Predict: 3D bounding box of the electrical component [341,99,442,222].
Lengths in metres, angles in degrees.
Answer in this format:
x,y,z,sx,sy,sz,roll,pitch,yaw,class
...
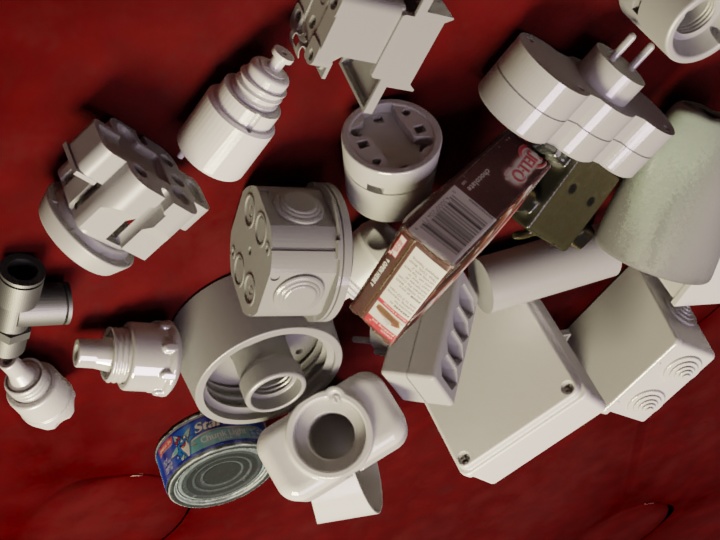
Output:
x,y,z,sx,sy,sz,roll,pitch,yaw,class
0.017,-0.060,0.605,0.055,0.055,0.047,-17,147,-13,electrical component

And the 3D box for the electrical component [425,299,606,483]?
x,y,z,sx,sy,sz,roll,pitch,yaw,class
0.104,0.082,0.789,0.109,0.108,0.056,-37,146,15,electrical component

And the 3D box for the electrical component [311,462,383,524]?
x,y,z,sx,sy,sz,roll,pitch,yaw,class
-0.018,0.136,0.793,0.064,0.099,0.099,-15,143,-6,electrical component

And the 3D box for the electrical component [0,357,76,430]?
x,y,z,sx,sy,sz,roll,pitch,yaw,class
-0.198,0.070,0.650,0.035,0.035,0.061,-25,142,-2,electrical component

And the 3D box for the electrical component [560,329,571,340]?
x,y,z,sx,sy,sz,roll,pitch,yaw,class
0.141,0.087,0.855,0.042,0.063,0.081,-7,140,-26,electrical component

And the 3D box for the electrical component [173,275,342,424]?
x,y,z,sx,sy,sz,roll,pitch,yaw,class
-0.063,0.056,0.693,0.108,0.060,0.108,-17,143,-13,electrical component

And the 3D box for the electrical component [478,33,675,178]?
x,y,z,sx,sy,sz,roll,pitch,yaw,class
0.139,-0.106,0.624,0.138,0.052,0.073,13,129,-41,electrical component

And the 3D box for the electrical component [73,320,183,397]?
x,y,z,sx,sy,sz,roll,pitch,yaw,class
-0.142,0.052,0.656,0.062,0.048,0.048,6,133,-28,electrical component

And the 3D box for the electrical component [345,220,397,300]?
x,y,z,sx,sy,sz,roll,pitch,yaw,class
0.000,0.000,0.678,0.062,0.043,0.043,-39,142,19,electrical component

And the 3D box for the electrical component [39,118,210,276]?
x,y,z,sx,sy,sz,roll,pitch,yaw,class
-0.125,-0.034,0.547,0.057,0.058,0.078,-40,142,14,electrical component

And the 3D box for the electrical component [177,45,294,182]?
x,y,z,sx,sy,sz,roll,pitch,yaw,class
-0.060,-0.080,0.543,0.040,0.040,0.078,13,129,-42,electrical component

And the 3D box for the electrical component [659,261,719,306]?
x,y,z,sx,sy,sz,roll,pitch,yaw,class
0.296,-0.060,0.770,0.105,0.060,0.186,-2,138,-30,electrical component

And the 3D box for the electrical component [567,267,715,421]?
x,y,z,sx,sy,sz,roll,pitch,yaw,class
0.217,0.058,0.838,0.048,0.099,0.099,19,125,-29,electrical component

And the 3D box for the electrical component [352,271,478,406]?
x,y,z,sx,sy,sz,roll,pitch,yaw,class
0.031,0.042,0.731,0.076,0.083,0.047,4,153,25,electrical component

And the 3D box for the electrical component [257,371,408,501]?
x,y,z,sx,sy,sz,roll,pitch,yaw,class
-0.018,0.111,0.716,0.095,0.053,0.059,-31,167,-3,electrical component

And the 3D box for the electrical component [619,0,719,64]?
x,y,z,sx,sy,sz,roll,pitch,yaw,class
0.181,-0.149,0.600,0.055,0.047,0.055,-17,143,-13,electrical component

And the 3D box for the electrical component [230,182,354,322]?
x,y,z,sx,sy,sz,roll,pitch,yaw,class
-0.039,-0.010,0.611,0.051,0.080,0.080,0,137,-24,electrical component

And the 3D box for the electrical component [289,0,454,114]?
x,y,z,sx,sy,sz,roll,pitch,yaw,class
0.003,-0.122,0.528,0.064,0.042,0.081,4,134,-32,electrical component
